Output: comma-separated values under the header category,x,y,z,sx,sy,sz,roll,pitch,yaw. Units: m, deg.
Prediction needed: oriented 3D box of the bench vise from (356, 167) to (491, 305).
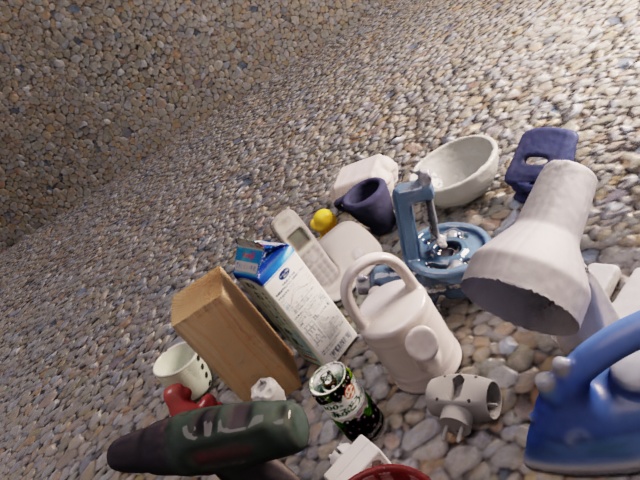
category,x,y,z,sx,sy,sz,roll,pitch,yaw
bench vise,0.134,0.019,0.780,0.207,0.220,0.121,-32,27,5

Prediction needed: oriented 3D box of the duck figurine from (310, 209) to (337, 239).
category,x,y,z,sx,sy,sz,roll,pitch,yaw
duck figurine,0.024,-0.022,1.117,0.104,0.086,0.078,0,43,48

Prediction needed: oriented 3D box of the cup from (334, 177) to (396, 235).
category,x,y,z,sx,sy,sz,roll,pitch,yaw
cup,0.091,-0.054,1.084,0.117,0.095,0.092,-13,34,36

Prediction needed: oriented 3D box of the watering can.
category,x,y,z,sx,sy,sz,roll,pitch,yaw
watering can,0.100,0.098,0.719,0.101,0.194,0.172,-47,29,-22

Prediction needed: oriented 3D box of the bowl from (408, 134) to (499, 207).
category,x,y,z,sx,sy,sz,roll,pitch,yaw
bowl,0.248,-0.111,1.021,0.167,0.075,0.167,-26,28,16

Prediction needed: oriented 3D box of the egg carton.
category,x,y,z,sx,sy,sz,roll,pitch,yaw
egg carton,0.094,-0.122,1.218,0.150,0.069,0.107,-18,32,30

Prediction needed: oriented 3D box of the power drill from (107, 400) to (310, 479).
category,x,y,z,sx,sy,sz,roll,pitch,yaw
power drill,-0.096,0.267,0.652,0.229,0.209,0.075,-25,29,18

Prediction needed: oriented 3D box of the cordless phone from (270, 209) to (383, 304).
category,x,y,z,sx,sy,sz,roll,pitch,yaw
cordless phone,0.009,0.004,0.983,0.148,0.185,0.093,-45,29,-18

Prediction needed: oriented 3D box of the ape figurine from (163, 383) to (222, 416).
category,x,y,z,sx,sy,sz,roll,pitch,yaw
ape figurine,-0.212,0.264,0.913,0.077,0.092,0.076,-8,37,41

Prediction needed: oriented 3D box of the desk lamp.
category,x,y,z,sx,sy,sz,roll,pitch,yaw
desk lamp,0.263,0.036,0.616,0.117,0.214,0.203,6,48,52

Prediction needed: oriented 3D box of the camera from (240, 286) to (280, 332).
category,x,y,z,sx,sy,sz,roll,pitch,yaw
camera,-0.093,0.121,1.002,0.143,0.101,0.136,-44,29,-18

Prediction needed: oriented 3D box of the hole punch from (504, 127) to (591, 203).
category,x,y,z,sx,sy,sz,roll,pitch,yaw
hole punch,0.350,-0.115,0.896,0.101,0.091,0.108,-44,29,-17

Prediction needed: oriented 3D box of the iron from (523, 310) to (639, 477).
category,x,y,z,sx,sy,sz,roll,pitch,yaw
iron,0.287,0.124,0.526,0.258,0.142,0.118,-28,28,12
